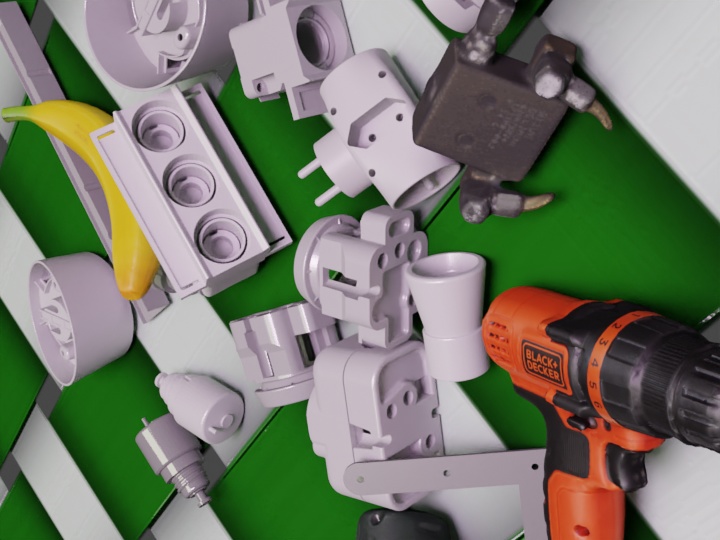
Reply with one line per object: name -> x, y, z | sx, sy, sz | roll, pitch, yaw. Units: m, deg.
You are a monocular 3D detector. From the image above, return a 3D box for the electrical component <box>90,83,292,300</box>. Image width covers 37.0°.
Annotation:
electrical component -> -0.109, -0.048, 0.692 | 0.121, 0.079, 0.063 | 60, 164, 9

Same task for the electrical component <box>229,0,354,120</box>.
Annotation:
electrical component -> -0.039, -0.126, 0.617 | 0.064, 0.042, 0.081 | -7, 100, 49

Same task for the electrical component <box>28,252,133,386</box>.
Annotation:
electrical component -> -0.225, 0.036, 0.840 | 0.099, 0.064, 0.099 | 18, 118, 38

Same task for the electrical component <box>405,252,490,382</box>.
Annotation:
electrical component -> 0.051, 0.028, 0.589 | 0.044, 0.044, 0.065 | 8, 115, 42

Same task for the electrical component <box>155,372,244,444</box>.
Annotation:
electrical component -> -0.119, 0.095, 0.778 | 0.078, 0.040, 0.040 | 25, 121, 36

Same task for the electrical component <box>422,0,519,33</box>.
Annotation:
electrical component -> 0.058, -0.147, 0.507 | 0.047, 0.055, 0.055 | -25, 88, 42

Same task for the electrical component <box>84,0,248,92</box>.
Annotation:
electrical component -> -0.119, -0.163, 0.662 | 0.099, 0.064, 0.099 | 17, 117, 39

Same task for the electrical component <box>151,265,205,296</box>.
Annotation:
electrical component -> -0.133, -0.003, 0.754 | 0.078, 0.040, 0.040 | 28, 123, 33

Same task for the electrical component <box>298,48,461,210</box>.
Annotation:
electrical component -> 0.002, -0.066, 0.584 | 0.079, 0.043, 0.077 | -35, 77, 16

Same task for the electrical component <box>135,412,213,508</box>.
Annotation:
electrical component -> -0.137, 0.143, 0.813 | 0.078, 0.040, 0.040 | 55, 134, 14

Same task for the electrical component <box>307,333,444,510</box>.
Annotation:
electrical component -> 0.008, 0.088, 0.643 | 0.059, 0.054, 0.095 | 6, 109, 43

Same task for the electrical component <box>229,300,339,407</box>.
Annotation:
electrical component -> -0.044, 0.052, 0.677 | 0.078, 0.058, 0.057 | -15, 92, 46

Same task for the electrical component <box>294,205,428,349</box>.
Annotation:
electrical component -> 0.000, 0.000, 0.616 | 0.057, 0.058, 0.078 | 15, 115, 37
